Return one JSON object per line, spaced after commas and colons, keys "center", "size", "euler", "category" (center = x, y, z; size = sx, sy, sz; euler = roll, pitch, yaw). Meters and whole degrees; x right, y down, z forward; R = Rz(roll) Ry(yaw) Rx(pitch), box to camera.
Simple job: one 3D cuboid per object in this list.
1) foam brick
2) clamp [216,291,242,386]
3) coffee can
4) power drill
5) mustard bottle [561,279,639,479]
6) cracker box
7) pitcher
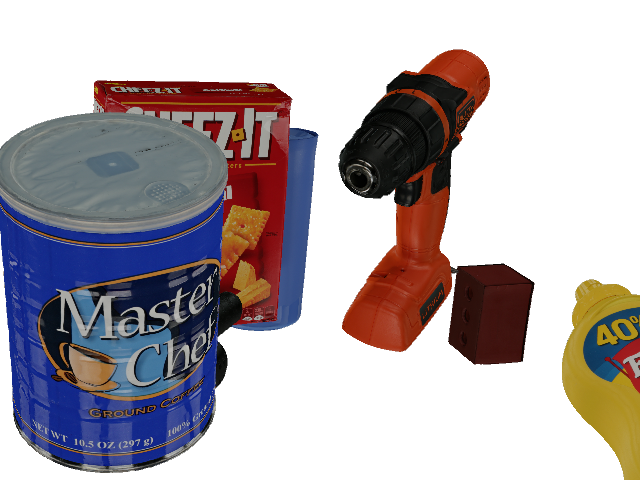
{"center": [0.152, 0.065, 0.955], "size": [0.051, 0.078, 0.053], "euler": [-4, 19, -22], "category": "foam brick"}
{"center": [-0.108, 0.075, 0.733], "size": [0.164, 0.036, 0.210], "euler": [-10, 14, -21], "category": "clamp"}
{"center": [-0.098, 0.024, 0.509], "size": [0.103, 0.140, 0.103], "euler": [4, 32, -3], "category": "coffee can"}
{"center": [0.058, -0.020, 0.722], "size": [0.057, 0.188, 0.184], "euler": [21, 36, 20], "category": "power drill"}
{"center": [0.193, 0.084, 0.608], "size": [0.096, 0.058, 0.192], "euler": [-11, 35, -8], "category": "mustard bottle"}
{"center": [-0.115, -0.029, 0.942], "size": [0.164, 0.214, 0.072], "euler": [-2, 19, -20], "category": "cracker box"}
{"center": [-0.073, -0.016, 1.290], "size": [0.145, 0.243, 0.148], "euler": [12, 16, 38], "category": "pitcher"}
